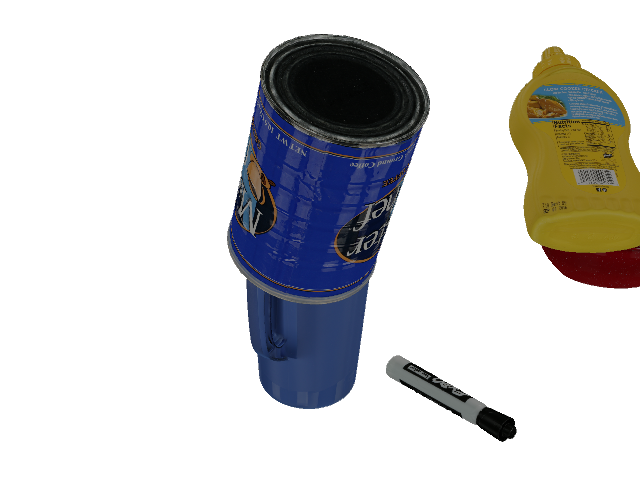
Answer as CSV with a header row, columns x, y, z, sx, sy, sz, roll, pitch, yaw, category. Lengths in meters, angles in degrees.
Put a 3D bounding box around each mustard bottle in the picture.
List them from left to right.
x,y,z,sx,sy,sz,roll,pitch,yaw,category
0.202,-0.082,0.859,0.096,0.191,0.058,1,-35,-5,mustard bottle

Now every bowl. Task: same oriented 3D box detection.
x,y,z,sx,sy,sz,roll,pitch,yaw,category
0.290,0.008,1.082,0.162,0.055,0.162,2,17,-1,bowl

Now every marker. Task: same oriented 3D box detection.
x,y,z,sx,sy,sz,roll,pitch,yaw,category
0.097,0.118,0.802,0.020,0.020,0.121,0,19,-44,marker

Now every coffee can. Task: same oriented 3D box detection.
x,y,z,sx,sy,sz,roll,pitch,yaw,category
0.001,-0.043,0.673,0.102,0.103,0.140,0,-43,-16,coffee can

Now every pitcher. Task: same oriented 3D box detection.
x,y,z,sx,sy,sz,roll,pitch,yaw,category
-0.017,0.061,1.116,0.149,0.243,0.145,-8,35,-14,pitcher
